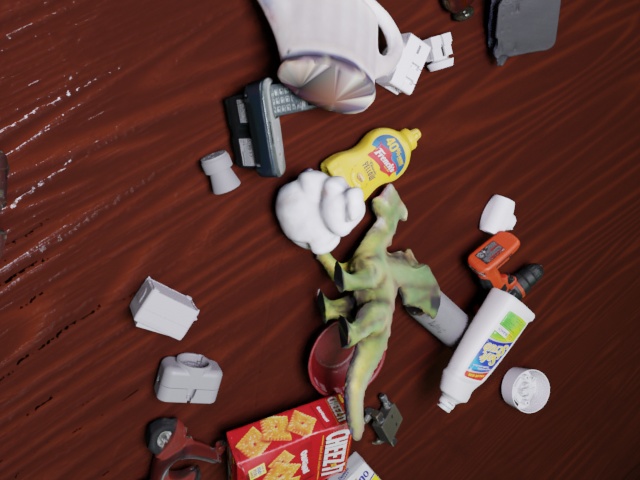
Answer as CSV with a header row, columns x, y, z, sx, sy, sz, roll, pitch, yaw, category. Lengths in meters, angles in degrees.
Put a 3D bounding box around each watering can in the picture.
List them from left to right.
x,y,z,sx,sy,sz,roll,pitch,yaw,category
-0.021,-0.314,0.751,0.346,0.102,0.228,14,66,-26,watering can

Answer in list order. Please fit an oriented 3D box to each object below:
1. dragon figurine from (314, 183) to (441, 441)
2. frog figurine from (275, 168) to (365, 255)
x,y,z,sx,sy,sz,roll,pitch,yaw,category
0.120,0.107,0.895,0.243,0.121,0.412,-5,84,-26,dragon figurine
0.002,-0.041,0.812,0.123,0.161,0.136,-9,107,-23,frog figurine
